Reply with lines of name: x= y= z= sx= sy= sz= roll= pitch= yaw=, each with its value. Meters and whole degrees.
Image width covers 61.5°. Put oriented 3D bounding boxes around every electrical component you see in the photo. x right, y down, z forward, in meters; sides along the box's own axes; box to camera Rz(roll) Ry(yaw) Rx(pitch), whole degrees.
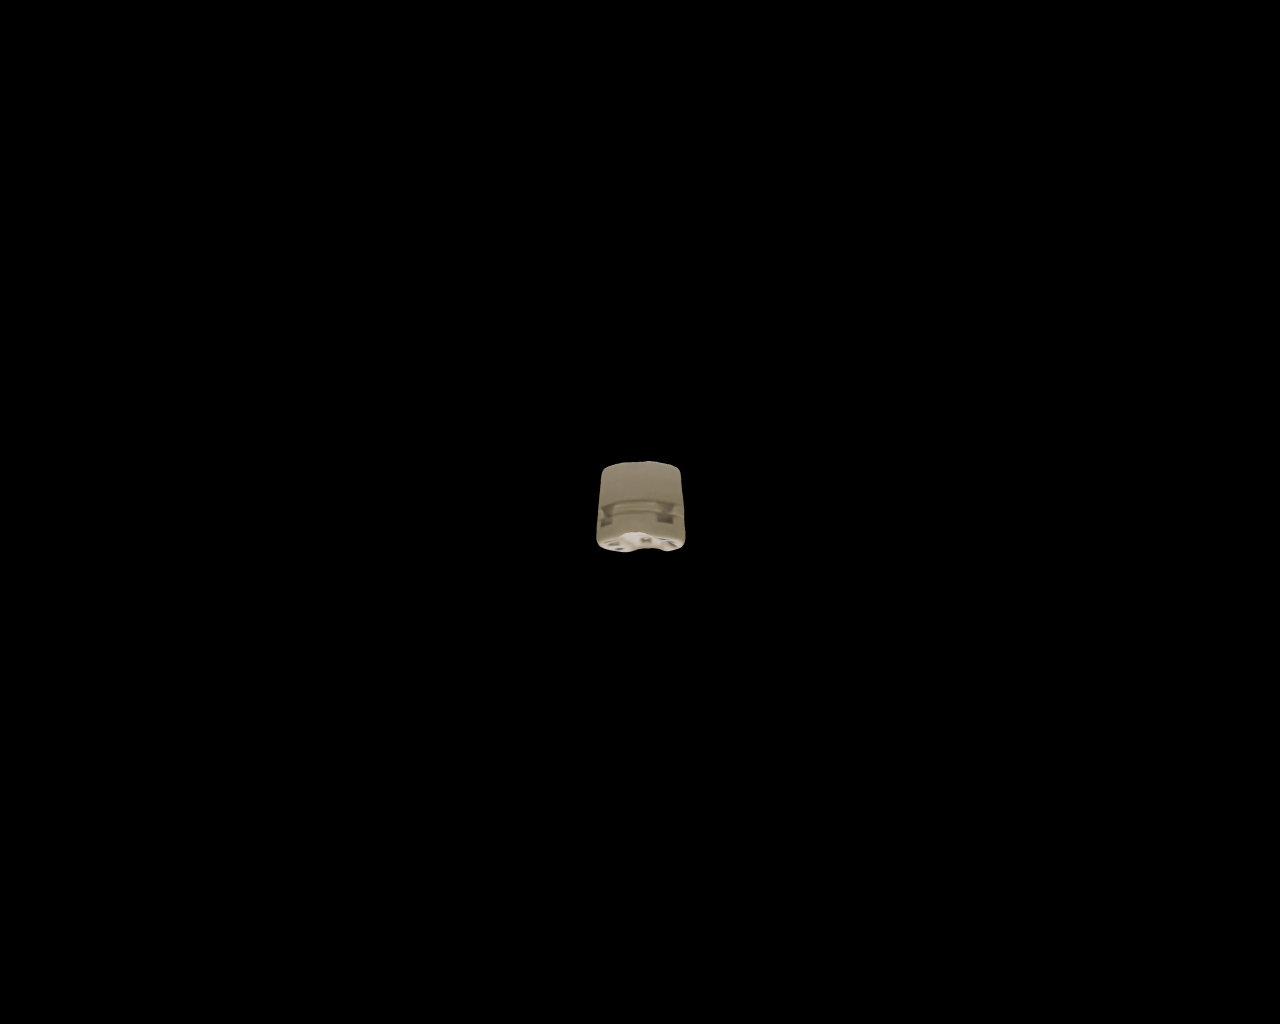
electrical component: x=0.001 y=-0.003 z=0.650 sx=0.055 sy=0.047 sz=0.055 roll=0 pitch=-14 yaw=0
